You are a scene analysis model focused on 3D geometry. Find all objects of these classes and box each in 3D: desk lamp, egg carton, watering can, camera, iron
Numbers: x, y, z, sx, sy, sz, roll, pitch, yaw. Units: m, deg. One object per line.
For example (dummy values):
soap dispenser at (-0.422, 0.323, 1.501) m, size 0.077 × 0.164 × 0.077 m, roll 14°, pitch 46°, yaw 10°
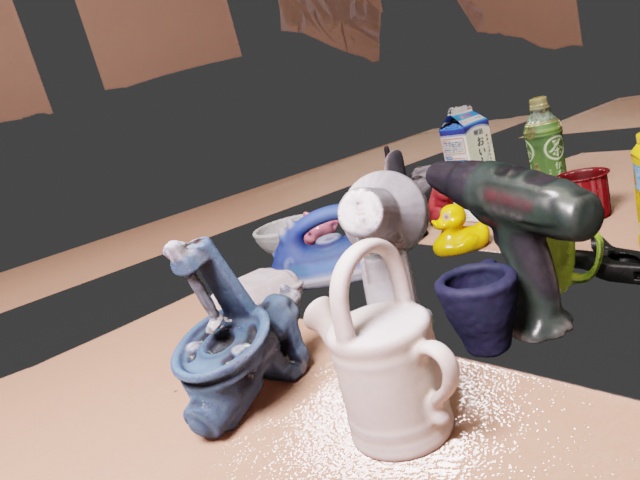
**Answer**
desk lamp at (0.083, 0.023, 0.738) m, size 0.117 × 0.214 × 0.203 m, roll -10°, pitch 15°, yaw 18°
egg carton at (-0.105, 0.096, 0.944) m, size 0.151 × 0.069 × 0.107 m, roll -25°, pitch 17°, yaw -37°
watering can at (0.050, 0.093, 0.534) m, size 0.172 × 0.194 × 0.101 m, roll -6°, pitch 16°, yaw 31°
camera at (0.286, -0.131, 1.381) m, size 0.136 × 0.101 × 0.143 m, roll -8°, pitch 15°, yaw 25°
iron at (0.010, 0.004, 1.043) m, size 0.258 × 0.141 × 0.118 m, roll -12°, pitch 14°, yaw 8°

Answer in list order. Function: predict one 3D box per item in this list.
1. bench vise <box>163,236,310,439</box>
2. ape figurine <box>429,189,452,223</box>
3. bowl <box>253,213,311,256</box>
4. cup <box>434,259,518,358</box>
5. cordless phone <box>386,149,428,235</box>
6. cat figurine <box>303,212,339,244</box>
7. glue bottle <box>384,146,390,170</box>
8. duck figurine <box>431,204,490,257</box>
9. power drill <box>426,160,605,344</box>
bench vise at (-0.106, 0.086, 0.668) m, size 0.121 × 0.220 × 0.208 m, roll -10°, pitch 15°, yaw 18°
ape figurine at (0.259, -0.079, 1.219) m, size 0.078 × 0.092 × 0.076 m, roll -22°, pitch 16°, yaw -28°
bowl at (-0.062, -0.003, 1.282) m, size 0.167 × 0.075 × 0.167 m, roll -14°, pitch 14°, yaw 4°
cup at (0.189, 0.079, 0.661) m, size 0.091 × 0.095 × 0.118 m, roll -6°, pitch 16°, yaw 31°
cordless phone at (0.142, -0.080, 1.147) m, size 0.093 × 0.185 × 0.148 m, roll -6°, pitch 16°, yaw 31°
cat figurine at (-0.019, -0.003, 1.148) m, size 0.127 × 0.118 × 0.067 m, roll -4°, pitch 17°, yaw 36°
glue bottle at (0.178, -0.142, 1.383) m, size 0.037 × 0.173 × 0.078 m, roll -15°, pitch 14°, yaw -2°
duck figurine at (0.248, -0.024, 1.026) m, size 0.104 × 0.086 × 0.077 m, roll -15°, pitch 14°, yaw -1°
power drill at (0.222, 0.006, 0.675) m, size 0.076 × 0.208 × 0.228 m, roll -22°, pitch 16°, yaw -29°
